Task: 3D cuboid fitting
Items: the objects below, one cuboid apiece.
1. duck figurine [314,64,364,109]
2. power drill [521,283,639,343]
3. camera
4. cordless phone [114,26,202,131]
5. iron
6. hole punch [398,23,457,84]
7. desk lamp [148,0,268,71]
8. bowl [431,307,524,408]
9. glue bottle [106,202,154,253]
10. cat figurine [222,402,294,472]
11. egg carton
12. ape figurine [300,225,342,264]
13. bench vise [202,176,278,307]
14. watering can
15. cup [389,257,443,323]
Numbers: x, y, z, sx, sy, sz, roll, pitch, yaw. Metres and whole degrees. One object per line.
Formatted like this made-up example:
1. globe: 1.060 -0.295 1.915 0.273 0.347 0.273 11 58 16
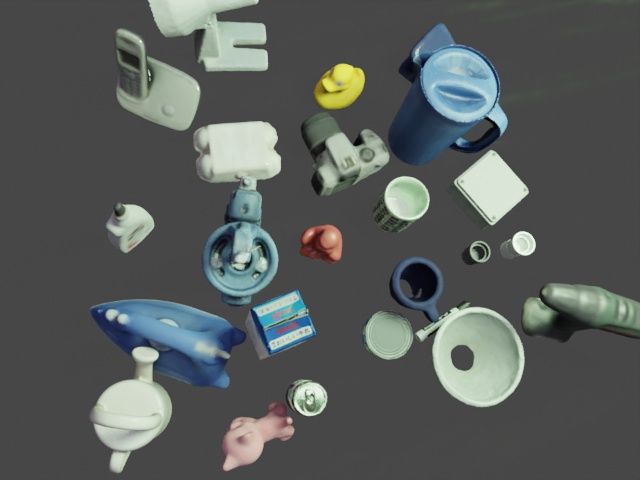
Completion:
1. duck figurine: 0.041 -0.300 1.078 0.105 0.086 0.077 -30 84 -15
2. power drill: 0.439 0.128 0.984 0.230 0.208 0.076 12 75 -7
3. camera: 0.036 -0.171 1.039 0.143 0.100 0.137 -26 83 -14
4. cordless phone: -0.276 -0.273 0.965 0.147 0.185 0.094 20 75 -4
5. iron: -0.250 0.147 0.895 0.258 0.141 0.119 20 75 -5
6. hole punch: 0.227 -0.350 1.119 0.101 0.091 0.109 42 74 2
7. desk lamp: -0.187 -0.393 0.993 0.203 0.213 0.118 -4 78 -10
8. bowl: 0.265 0.205 1.006 0.167 0.074 0.167 2 77 -9
9. glue bottle: -0.308 -0.029 0.909 0.037 0.173 0.078 39 74 1
10. cat figurine: -0.100 0.307 0.896 0.128 0.117 0.067 -22 81 -14
11. egg carton: -0.147 -0.155 1.020 0.150 0.069 0.107 -8 78 -11
12. ape figurine: 0.009 0.004 0.999 0.076 0.092 0.078 -38 85 -15
13. bench vise: -0.134 -0.007 0.910 0.121 0.219 0.207 -12 79 -12
14. watering can: -0.278 0.248 0.839 0.101 0.194 0.173 -8 79 -11
15. cup: 0.165 0.093 1.004 0.092 0.095 0.118 -25 82 -14
